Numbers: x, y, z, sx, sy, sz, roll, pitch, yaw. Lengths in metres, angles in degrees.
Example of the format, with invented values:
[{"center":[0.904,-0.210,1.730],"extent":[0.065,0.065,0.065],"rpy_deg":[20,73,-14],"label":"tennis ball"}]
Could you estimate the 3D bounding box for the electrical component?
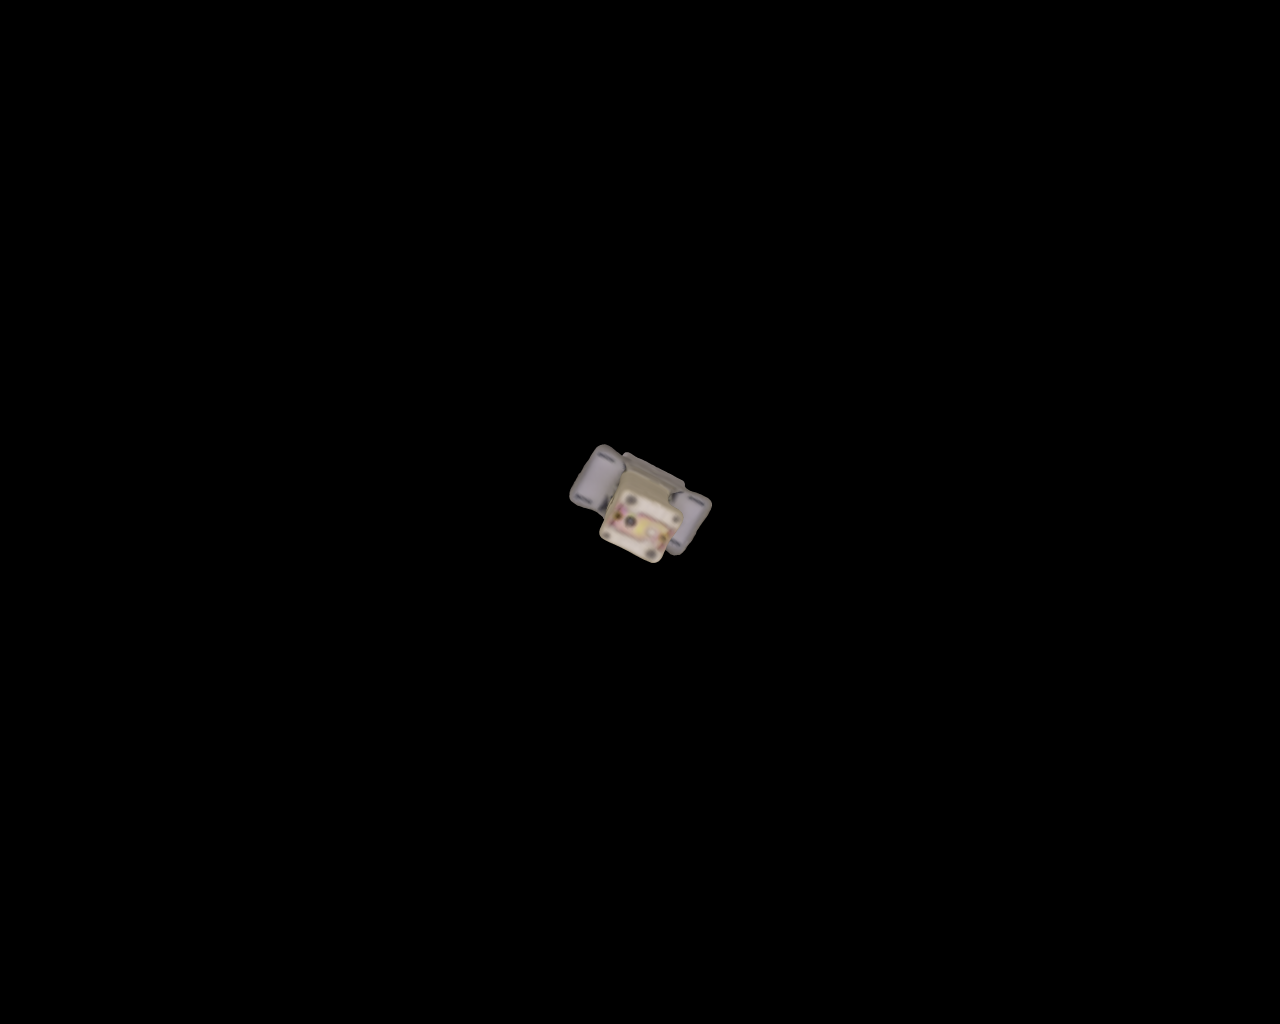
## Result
[{"center":[0.001,-0.003,0.650],"extent":[0.081,0.042,0.064],"rpy_deg":[26,21,-11],"label":"electrical component"}]
